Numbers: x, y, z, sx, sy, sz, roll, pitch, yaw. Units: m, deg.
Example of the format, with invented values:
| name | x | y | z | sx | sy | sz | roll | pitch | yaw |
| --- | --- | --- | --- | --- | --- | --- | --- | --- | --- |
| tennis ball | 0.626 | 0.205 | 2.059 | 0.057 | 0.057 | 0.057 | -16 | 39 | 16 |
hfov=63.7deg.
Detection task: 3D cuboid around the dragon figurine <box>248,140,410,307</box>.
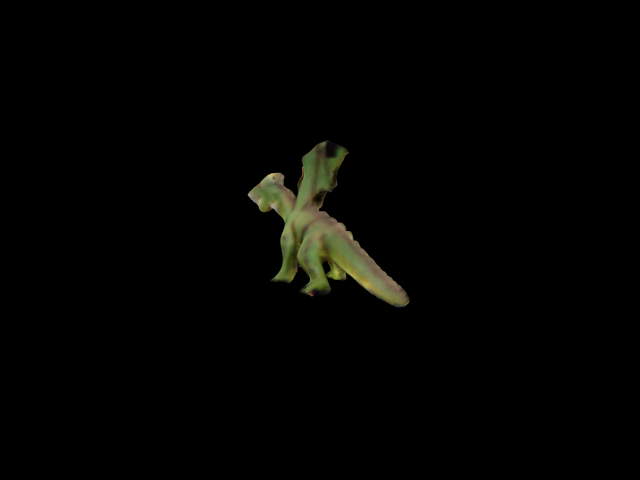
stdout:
| name | x | y | z | sx | sy | sz | roll | pitch | yaw |
| --- | --- | --- | --- | --- | --- | --- | --- | --- | --- |
| dragon figurine | 0.003 | -0.043 | 0.850 | 0.122 | 0.242 | 0.411 | -4 | 8 | -39 |
